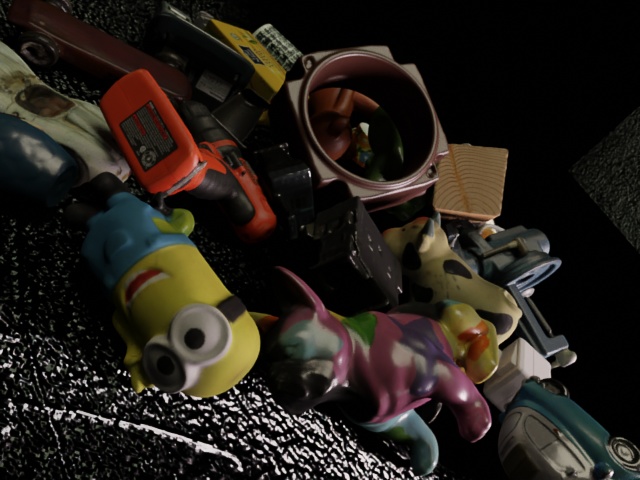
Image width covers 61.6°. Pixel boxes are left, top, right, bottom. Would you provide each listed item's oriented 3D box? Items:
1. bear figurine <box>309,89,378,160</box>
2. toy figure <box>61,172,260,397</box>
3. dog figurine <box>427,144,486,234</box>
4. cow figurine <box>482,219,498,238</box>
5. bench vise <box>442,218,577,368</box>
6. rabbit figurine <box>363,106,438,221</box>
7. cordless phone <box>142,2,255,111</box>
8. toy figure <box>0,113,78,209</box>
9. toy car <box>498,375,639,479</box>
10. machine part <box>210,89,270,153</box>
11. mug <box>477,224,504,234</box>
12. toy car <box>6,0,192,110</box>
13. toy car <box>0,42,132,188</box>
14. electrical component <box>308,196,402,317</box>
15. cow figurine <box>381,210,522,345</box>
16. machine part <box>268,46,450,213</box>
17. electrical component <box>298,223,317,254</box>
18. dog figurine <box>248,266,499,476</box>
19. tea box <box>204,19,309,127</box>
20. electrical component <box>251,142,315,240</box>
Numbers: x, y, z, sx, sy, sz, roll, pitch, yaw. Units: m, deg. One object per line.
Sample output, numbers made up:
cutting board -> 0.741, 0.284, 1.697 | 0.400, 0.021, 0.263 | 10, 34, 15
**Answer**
bear figurine -> 0.031, -0.173, 0.843 | 0.132, 0.120, 0.196 | 31, 30, -27
toy figure -> -0.114, 0.031, 0.398 | 0.180, 0.082, 0.089 | 49, 30, 20
dog figurine -> 0.239, -0.062, 1.006 | 0.172, 0.121, 0.190 | 35, 46, -73
cow figurine -> 0.311, -0.025, 1.049 | 0.098, 0.068, 0.167 | 30, 29, -34
bench vise -> 0.265, 0.073, 0.757 | 0.223, 0.128, 0.241 | -9, 61, -34
rabbit figurine -> 0.108, -0.122, 0.829 | 0.170, 0.121, 0.159 | 67, 31, -42
cordless phone -> -0.175, -0.274, 0.765 | 0.146, 0.088, 0.184 | 25, 27, -29
toy figure -> -0.260, -0.079, 0.395 | 0.154, 0.057, 0.064 | 32, 22, -8
toy car -> 0.243, 0.225, 0.558 | 0.103, 0.109, 0.162 | -6, 43, -34
machine part -> -0.115, -0.149, 0.680 | 0.084, 0.039, 0.139 | 39, 45, -4
mug -> 0.265, 0.025, 0.875 | 0.107, 0.109, 0.081 | 20, -3, -19
toy car -> -0.240, -0.201, 0.603 | 0.202, 0.053, 0.089 | 19, 54, -34
toy car -> -0.251, -0.114, 0.456 | 0.201, 0.056, 0.073 | 35, 28, -14
electrical component -> 0.042, 0.022, 0.588 | 0.114, 0.058, 0.134 | 56, 24, -30
cow figurine -> 0.152, 0.051, 0.655 | 0.195, 0.127, 0.085 | 36, 22, 12
machine part -> 0.050, -0.139, 0.685 | 0.201, 0.087, 0.201 | -15, 80, -25
electrical component -> -0.001, -0.002, 0.654 | 0.063, 0.021, 0.094 | 27, 31, -26
dog figurine -> 0.042, 0.091, 0.476 | 0.219, 0.108, 0.191 | 35, 42, -7
tea box -> -0.109, -0.257, 0.837 | 0.170, 0.068, 0.098 | 50, 27, 14
electrical component -> -0.035, -0.050, 0.592 | 0.048, 0.074, 0.119 | -18, 36, -16
